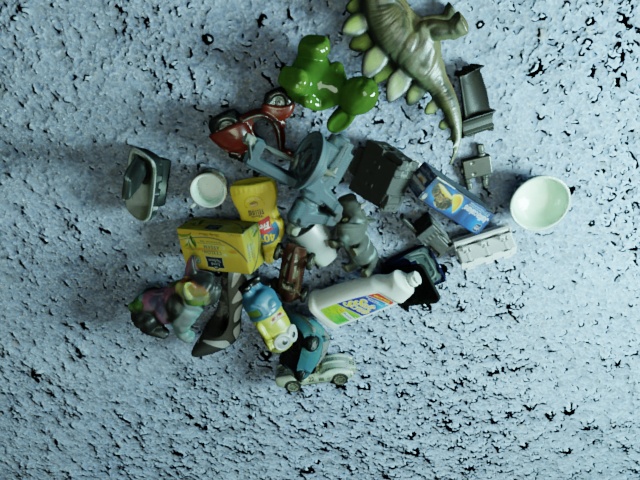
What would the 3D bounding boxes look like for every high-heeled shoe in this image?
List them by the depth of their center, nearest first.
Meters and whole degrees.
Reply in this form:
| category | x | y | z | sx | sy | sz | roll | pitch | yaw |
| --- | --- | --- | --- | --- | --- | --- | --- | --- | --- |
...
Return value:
| category | x | y | z | sx | sy | sz | roll | pitch | yaw |
| --- | --- | --- | --- | --- | --- | --- | --- | --- | --- |
| high-heeled shoe | -0.235 | 0.160 | 1.223 | 0.249 | 0.086 | 0.145 | -43 | 127 | 0 |

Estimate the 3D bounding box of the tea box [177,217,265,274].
| category | x | y | z | sx | sy | sz | roll | pitch | yaw |
| --- | --- | --- | --- | --- | --- | --- | --- | --- | --- |
| tea box | -0.210 | 0.010 | 1.142 | 0.170 | 0.068 | 0.098 | 3 | 116 | 25 |

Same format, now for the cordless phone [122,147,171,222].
| category | x | y | z | sx | sy | sz | roll | pitch | yaw |
| --- | --- | --- | --- | --- | --- | --- | --- | --- | --- |
| cordless phone | -0.362 | -0.093 | 1.066 | 0.089 | 0.184 | 0.146 | 12 | 114 | -9 |

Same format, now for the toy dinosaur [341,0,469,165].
| category | x | y | z | sx | sy | sz | roll | pitch | yaw |
| --- | --- | --- | --- | --- | --- | --- | --- | --- | --- |
| toy dinosaur | 0.165 | -0.361 | 0.985 | 0.198 | 0.105 | 0.471 | -33 | 101 | 23 |

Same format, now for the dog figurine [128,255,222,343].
| category | x | y | z | sx | sy | sz | roll | pitch | yaw |
| --- | --- | --- | --- | --- | --- | --- | --- | --- | --- |
| dog figurine | -0.315 | 0.121 | 1.164 | 0.191 | 0.108 | 0.219 | 13 | 139 | -9 |

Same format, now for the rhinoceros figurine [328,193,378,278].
| category | x | y | z | sx | sy | sz | roll | pitch | yaw |
| --- | --- | --- | --- | --- | --- | --- | --- | --- | --- |
| rhinoceros figurine | 0.079 | -0.009 | 1.140 | 0.073 | 0.112 | 0.190 | 14 | 139 | 41 |

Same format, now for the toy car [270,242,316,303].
| category | x | y | z | sx | sy | sz | roll | pitch | yaw |
| --- | --- | --- | --- | --- | --- | --- | --- | --- | --- |
| toy car | -0.063 | 0.076 | 1.170 | 0.089 | 0.053 | 0.202 | 20 | 144 | 5 |

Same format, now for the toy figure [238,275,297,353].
| category | x | y | z | sx | sy | sz | roll | pitch | yaw |
| --- | --- | --- | --- | --- | --- | --- | --- | --- | --- |
| toy figure | -0.115 | 0.164 | 1.183 | 0.082 | 0.089 | 0.180 | -33 | 102 | -10 |

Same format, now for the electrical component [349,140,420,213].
| category | x | y | z | sx | sy | sz | roll | pitch | yaw |
| --- | --- | --- | --- | --- | --- | --- | --- | --- | --- |
| electrical component | 0.118 | -0.133 | 1.074 | 0.058 | 0.134 | 0.114 | 0 | 120 | -43 |

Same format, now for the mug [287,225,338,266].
| category | x | y | z | sx | sy | sz | roll | pitch | yaw |
| --- | --- | --- | --- | --- | --- | --- | --- | --- | --- |
| mug | -0.002 | -0.004 | 1.167 | 0.109 | 0.081 | 0.107 | -44 | 121 | -20 |

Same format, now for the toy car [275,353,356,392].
| category | x | y | z | sx | sy | sz | roll | pitch | yaw |
| --- | --- | --- | --- | --- | --- | --- | --- | --- | --- |
| toy car | -0.011 | 0.319 | 1.308 | 0.202 | 0.073 | 0.056 | -11 | 115 | 6 |

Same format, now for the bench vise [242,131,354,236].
| category | x | y | z | sx | sy | sz | roll | pitch | yaw |
| --- | --- | --- | --- | --- | --- | --- | --- | --- | --- |
| bench vise | -0.052 | -0.125 | 1.034 | 0.240 | 0.129 | 0.223 | 23 | 115 | -29 |

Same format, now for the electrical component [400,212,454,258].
| category | x | y | z | sx | sy | sz | roll | pitch | yaw |
| --- | --- | --- | --- | --- | --- | --- | --- | --- | --- |
| electrical component | 0.227 | -0.024 | 1.150 | 0.048 | 0.075 | 0.119 | -41 | 105 | 18 |

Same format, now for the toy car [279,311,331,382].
| category | x | y | z | sx | sy | sz | roll | pitch | yaw |
| --- | --- | --- | --- | --- | --- | --- | --- | --- | --- |
| toy car | -0.027 | 0.246 | 1.257 | 0.103 | 0.109 | 0.161 | -6 | 114 | -39 |

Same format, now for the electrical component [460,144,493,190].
| category | x | y | z | sx | sy | sz | roll | pitch | yaw |
| --- | --- | --- | --- | --- | --- | --- | --- | --- | --- |
| electrical component | 0.323 | -0.152 | 1.117 | 0.063 | 0.021 | 0.093 | -12 | 114 | 7 |

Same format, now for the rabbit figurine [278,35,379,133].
| category | x | y | z | sx | sy | sz | roll | pitch | yaw |
| --- | --- | --- | --- | --- | --- | --- | --- | --- | --- |
| rabbit figurine | 0.027 | -0.268 | 0.991 | 0.170 | 0.121 | 0.159 | 25 | 158 | 19 |

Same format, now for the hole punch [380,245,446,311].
| category | x | y | z | sx | sy | sz | roll | pitch | yaw |
| --- | --- | --- | --- | --- | --- | --- | --- | --- | --- |
| hole punch | 0.211 | 0.079 | 1.200 | 0.116 | 0.092 | 0.142 | -13 | 120 | 37 |

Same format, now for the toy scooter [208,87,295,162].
| category | x | y | z | sx | sy | sz | roll | pitch | yaw |
| --- | --- | --- | --- | --- | --- | --- | --- | --- | --- |
| toy scooter | -0.123 | -0.210 | 1.072 | 0.184 | 0.075 | 0.135 | -22 | 114 | 6 |

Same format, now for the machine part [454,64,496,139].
| category | x | y | z | sx | sy | sz | roll | pitch | yaw |
| --- | --- | --- | --- | --- | --- | --- | --- | --- | --- |
| machine part | 0.299 | -0.272 | 1.052 | 0.084 | 0.039 | 0.138 | -13 | 114 | 3 |

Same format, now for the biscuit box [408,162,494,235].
| category | x | y | z | sx | sy | sz | roll | pitch | yaw |
| --- | --- | --- | --- | --- | --- | --- | --- | --- | --- |
| biscuit box | 0.268 | -0.081 | 1.092 | 0.202 | 0.063 | 0.059 | 25 | 115 | -34 |
